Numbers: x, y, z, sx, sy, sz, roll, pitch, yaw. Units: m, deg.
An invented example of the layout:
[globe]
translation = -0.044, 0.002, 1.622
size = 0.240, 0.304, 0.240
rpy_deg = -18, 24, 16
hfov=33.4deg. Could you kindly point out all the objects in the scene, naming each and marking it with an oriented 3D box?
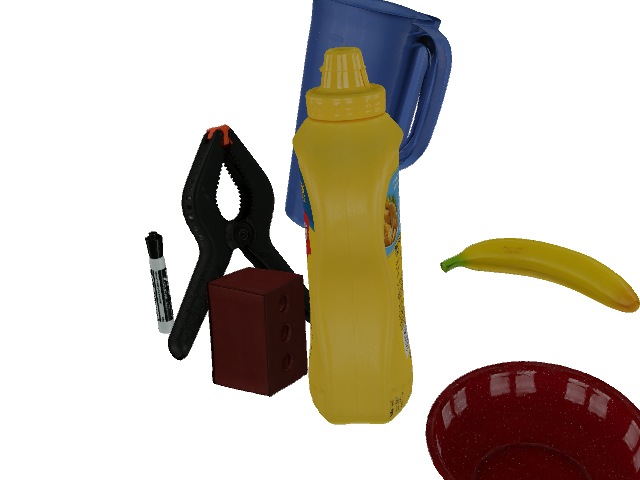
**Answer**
[foam brick]
translation = -0.045, 0.064, 0.767
size = 0.051, 0.078, 0.052
rpy_deg = 6, 17, 33
[pitcher]
translation = 0.043, -0.126, 1.107
size = 0.145, 0.243, 0.149
rpy_deg = 11, 16, -2
[mustard bottle]
translation = 0.018, -0.006, 0.568
size = 0.058, 0.192, 0.096
rpy_deg = -1, 18, 7
[clamp]
translation = -0.072, -0.001, 0.993
size = 0.164, 0.210, 0.036
rpy_deg = -3, 0, -37
[marker]
translation = -0.179, 0.047, 1.189
size = 0.020, 0.121, 0.020
rpy_deg = -4, 23, 2
[bowl]
translation = 0.155, 0.159, 0.765
size = 0.162, 0.055, 0.162
rpy_deg = -1, 36, 0
[banana]
translation = 0.224, 0.031, 1.063
size = 0.198, 0.037, 0.069
rpy_deg = 10, 47, 26
